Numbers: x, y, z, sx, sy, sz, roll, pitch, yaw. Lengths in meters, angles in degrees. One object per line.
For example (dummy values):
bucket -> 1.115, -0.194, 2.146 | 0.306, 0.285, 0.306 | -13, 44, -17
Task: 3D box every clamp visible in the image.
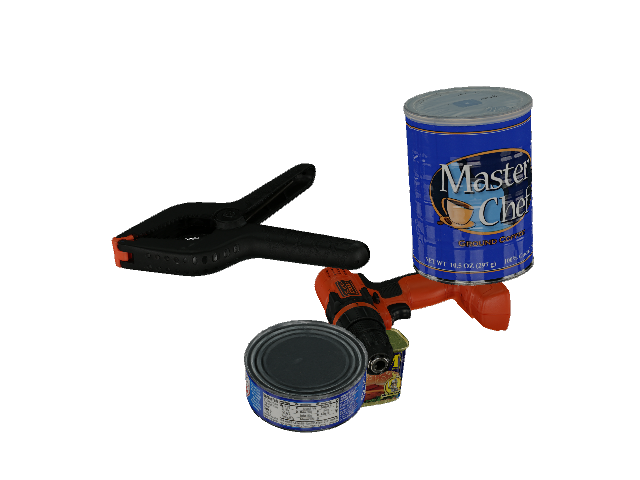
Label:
clamp -> -0.075, -0.013, 0.932 | 0.210, 0.036, 0.164 | -7, 32, -8

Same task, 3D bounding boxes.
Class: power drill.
power drill -> 0.100, 0.072, 1.121 | 0.187, 0.057, 0.184 | -7, 29, -13

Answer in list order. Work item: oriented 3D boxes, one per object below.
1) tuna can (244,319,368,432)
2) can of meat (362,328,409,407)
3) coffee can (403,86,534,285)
tuna can -> -0.010, 0.094, 0.743 | 0.086, 0.034, 0.086 | 0, 32, 0
can of meat -> 0.059, 0.166, 1.380 | 0.102, 0.084, 0.057 | -5, 26, -22
coffee can -> 0.123, -0.047, 0.880 | 0.103, 0.140, 0.103 | -5, 21, 2
